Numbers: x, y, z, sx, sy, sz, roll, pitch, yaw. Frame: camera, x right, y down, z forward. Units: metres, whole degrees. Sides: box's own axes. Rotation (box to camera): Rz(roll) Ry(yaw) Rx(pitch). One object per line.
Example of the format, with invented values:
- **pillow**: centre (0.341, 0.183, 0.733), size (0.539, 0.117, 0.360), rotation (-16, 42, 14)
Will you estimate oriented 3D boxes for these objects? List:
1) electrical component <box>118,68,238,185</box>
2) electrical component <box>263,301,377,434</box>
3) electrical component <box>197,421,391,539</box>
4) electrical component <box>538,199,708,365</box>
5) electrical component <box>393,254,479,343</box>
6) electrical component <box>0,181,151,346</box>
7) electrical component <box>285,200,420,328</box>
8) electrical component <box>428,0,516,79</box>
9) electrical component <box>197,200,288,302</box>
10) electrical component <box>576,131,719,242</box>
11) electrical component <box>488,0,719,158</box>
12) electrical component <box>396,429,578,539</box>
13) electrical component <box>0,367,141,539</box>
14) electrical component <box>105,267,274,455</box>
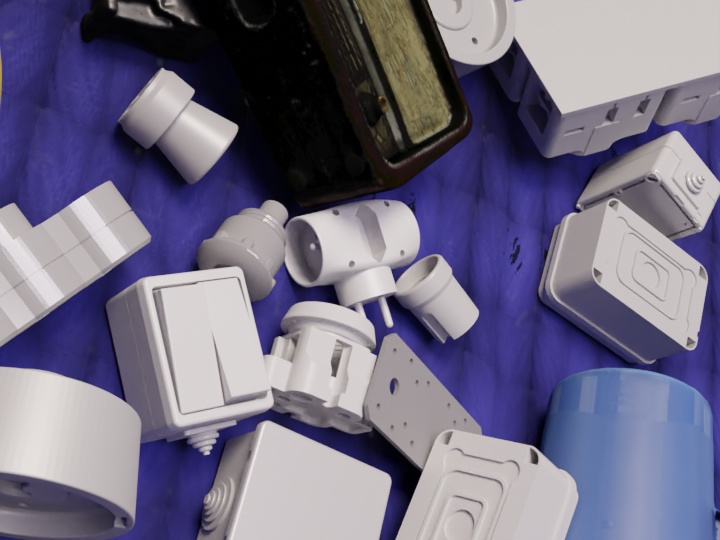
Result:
- **electrical component**: centre (-0.105, -0.083, 0.622), size (0.055, 0.045, 0.045), rotation (39, 56, -17)
- **electrical component**: centre (-0.023, 0.055, 0.625), size (0.078, 0.058, 0.057), rotation (26, 63, -26)
- **electrical component**: centre (-0.039, 0.142, 0.588), size (0.100, 0.048, 0.099), rotation (28, 60, -25)
- **electrical component**: centre (0.194, 0.011, 0.794), size (0.113, 0.057, 0.078), rotation (33, 58, -22)
- **electrical component**: centre (0.050, 0.020, 0.701), size (0.046, 0.040, 0.040), rotation (50, 53, -17)
- **electrical component**: centre (-0.178, -0.008, 0.539), size (0.138, 0.052, 0.073), rotation (-41, 99, -37)
- **electrical component**: centre (0.000, 0.000, 0.669), size (0.077, 0.043, 0.079), rotation (-12, 82, -37)
- **electrical component**: centre (0.049, -0.181, 0.755), size (0.108, 0.060, 0.108), rotation (12, 67, -32)
- **electrical component**: centre (-0.063, -0.015, 0.630), size (0.048, 0.048, 0.062), rotation (44, 48, -15)
- **electrical component**: centre (0.225, -0.060, 0.816), size (0.061, 0.096, 0.061), rotation (47, 54, -14)
- **electrical component**: centre (0.201, -0.157, 0.804), size (0.186, 0.060, 0.105), rotation (-16, 61, -15)
- **electrical component**: centre (0.071, 0.159, 0.628), size (0.057, 0.078, 0.113), rotation (43, 63, -41)
- **electrical component**: centre (-0.153, 0.081, 0.495), size (0.108, 0.108, 0.060), rotation (22, 56, -28)
- **electrical component**: centre (-0.089, 0.051, 0.577), size (0.062, 0.061, 0.096), rotation (-8, 79, -37)
